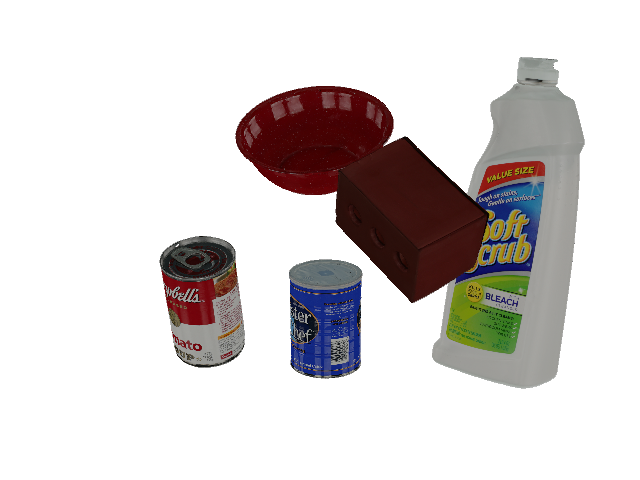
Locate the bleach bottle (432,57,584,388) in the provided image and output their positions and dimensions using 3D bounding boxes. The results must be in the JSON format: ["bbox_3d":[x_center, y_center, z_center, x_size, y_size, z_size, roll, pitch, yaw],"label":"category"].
[{"bbox_3d":[0.151,-0.017,0.840,0.103,0.251,0.067,14,16,39],"label":"bleach bottle"}]

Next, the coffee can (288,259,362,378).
[{"bbox_3d":[0.007,0.109,1.509,0.103,0.140,0.103,0,19,0],"label":"coffee can"}]

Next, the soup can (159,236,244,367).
[{"bbox_3d":[-0.106,0.056,0.974,0.068,0.102,0.068,-3,34,2],"label":"soup can"}]

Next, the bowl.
[{"bbox_3d":[-0.005,-0.095,1.098,0.162,0.055,0.162,-4,39,3],"label":"bowl"}]

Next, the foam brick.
[{"bbox_3d":[0.053,-0.013,0.636,0.051,0.053,0.078,-29,57,-23],"label":"foam brick"}]
